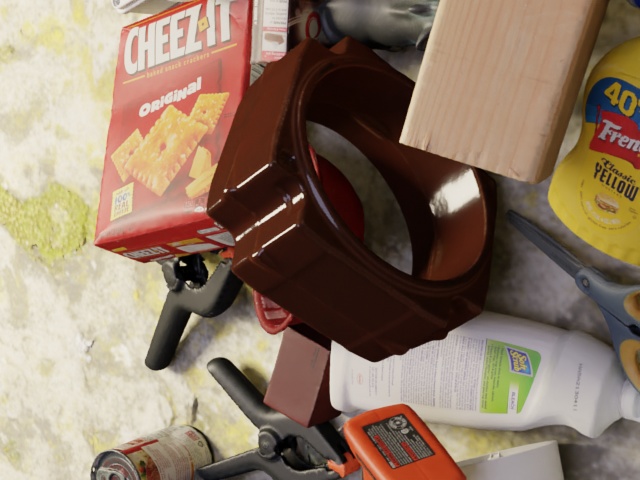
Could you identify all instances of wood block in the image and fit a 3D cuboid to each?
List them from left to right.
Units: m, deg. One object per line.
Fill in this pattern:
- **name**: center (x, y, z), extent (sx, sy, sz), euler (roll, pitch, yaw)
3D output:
- **wood block**: center (0.128, -0.148, 0.660), extent (0.091, 0.090, 0.206), euler (20, 104, 16)

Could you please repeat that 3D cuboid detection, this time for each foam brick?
- **foam brick**: center (-0.005, 0.114, 0.924), extent (0.053, 0.051, 0.078), euler (28, 111, 30)

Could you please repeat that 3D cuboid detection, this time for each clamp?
- **clamp**: center (-0.126, 0.041, 0.994), extent (0.210, 0.036, 0.164), euler (-9, 94, 50)
- **clamp**: center (-0.044, 0.172, 0.969), extent (0.172, 0.039, 0.120), euler (2, 102, 30)

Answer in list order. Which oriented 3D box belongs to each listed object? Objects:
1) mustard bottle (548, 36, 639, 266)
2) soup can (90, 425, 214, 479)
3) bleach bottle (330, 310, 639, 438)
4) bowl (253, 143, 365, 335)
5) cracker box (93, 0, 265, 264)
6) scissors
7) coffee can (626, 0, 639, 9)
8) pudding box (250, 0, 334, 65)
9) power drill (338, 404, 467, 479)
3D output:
- **mustard bottle**: center (0.213, -0.073, 0.686), extent (0.096, 0.058, 0.192), euler (38, 145, 26)
- **soup can**: center (-0.159, 0.220, 1.019), extent (0.069, 0.102, 0.068), euler (6, 100, 35)
- **bleach bottle**: center (0.129, 0.106, 0.820), extent (0.251, 0.067, 0.102), euler (9, 103, 32)
- **bowl**: center (-0.006, 0.001, 0.880), extent (0.162, 0.055, 0.162), euler (-171, 90, -70)
- **cracker box**: center (-0.107, -0.098, 0.914), extent (0.164, 0.072, 0.213), euler (-10, 68, 36)
- **scissors**: center (0.198, 0.049, 0.759), extent (0.202, 0.016, 0.096), euler (31, 131, 56)
- **coffee can**: center (0.273, -0.166, 0.650), extent (0.140, 0.102, 0.103), euler (32, 114, 28)
- **pudding box**: center (-0.010, -0.182, 0.849), extent (0.039, 0.113, 0.090), euler (8, 102, 31)
- **power drill**: center (0.067, 0.230, 0.782), extent (0.185, 0.057, 0.188), euler (46, 145, 50)
